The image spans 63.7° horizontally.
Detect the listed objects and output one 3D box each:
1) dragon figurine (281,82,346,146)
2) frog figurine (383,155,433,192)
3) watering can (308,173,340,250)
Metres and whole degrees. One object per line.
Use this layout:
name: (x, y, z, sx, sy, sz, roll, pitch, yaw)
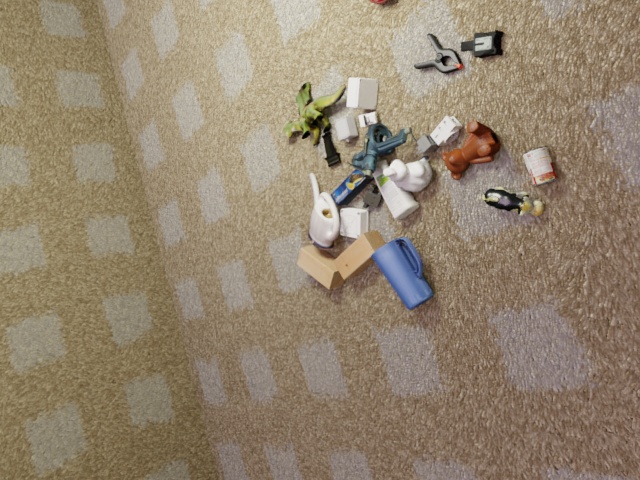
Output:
dragon figurine: (-0.039, -0.545, 2.103, 0.402, 0.122, 0.247, -49, 55, 37)
frog figurine: (0.301, -0.221, 1.754, 0.136, 0.160, 0.123, -21, 84, 46)
watering can: (0.006, -0.107, 2.120, 0.355, 0.104, 0.219, -116, 31, -46)
